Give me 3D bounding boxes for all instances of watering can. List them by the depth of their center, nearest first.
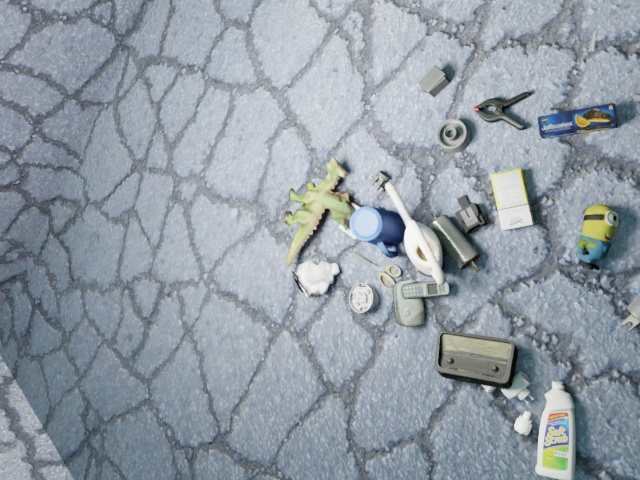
[{"bbox_3d":[0.305,-0.010,1.617,0.104,0.221,0.353,-27,68,5],"label":"watering can"}]

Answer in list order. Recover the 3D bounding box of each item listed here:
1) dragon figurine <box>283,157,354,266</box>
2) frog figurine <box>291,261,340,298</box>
[{"bbox_3d":[0.006,-0.093,1.848,0.243,0.122,0.411,8,89,34],"label":"dragon figurine"},{"bbox_3d":[-0.009,0.129,1.868,0.160,0.120,0.140,-30,57,-13],"label":"frog figurine"}]
